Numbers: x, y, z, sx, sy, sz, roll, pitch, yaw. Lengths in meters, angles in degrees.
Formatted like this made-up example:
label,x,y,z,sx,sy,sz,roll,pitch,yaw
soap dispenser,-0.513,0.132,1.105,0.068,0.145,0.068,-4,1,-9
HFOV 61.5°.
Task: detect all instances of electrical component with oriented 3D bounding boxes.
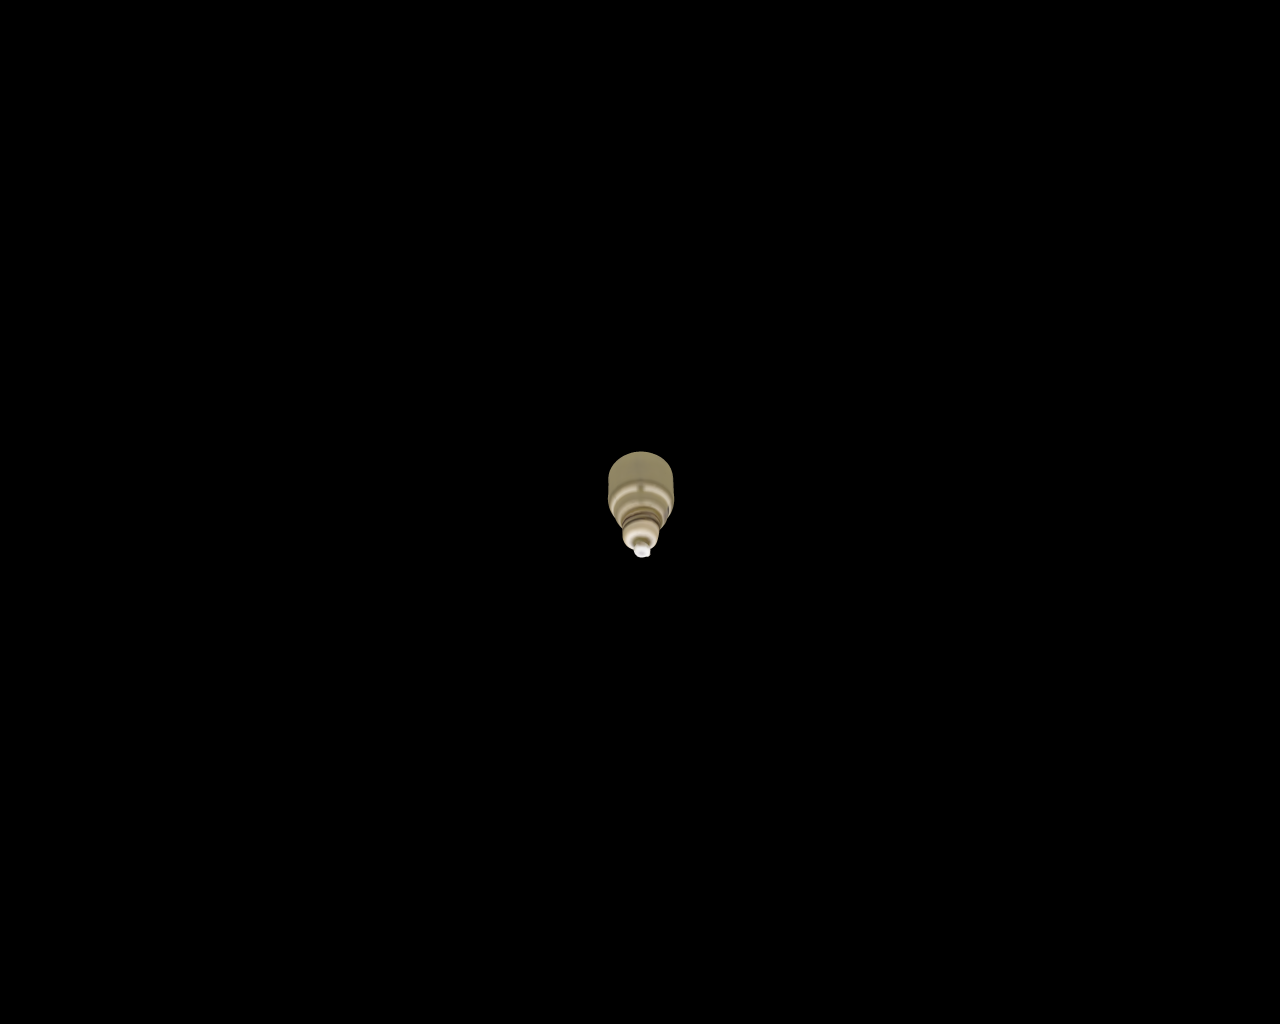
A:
label,x,y,z,sx,sy,sz,roll,pitch,yaw
electrical component,0.001,-0.003,0.650,0.040,0.040,0.078,0,43,0
